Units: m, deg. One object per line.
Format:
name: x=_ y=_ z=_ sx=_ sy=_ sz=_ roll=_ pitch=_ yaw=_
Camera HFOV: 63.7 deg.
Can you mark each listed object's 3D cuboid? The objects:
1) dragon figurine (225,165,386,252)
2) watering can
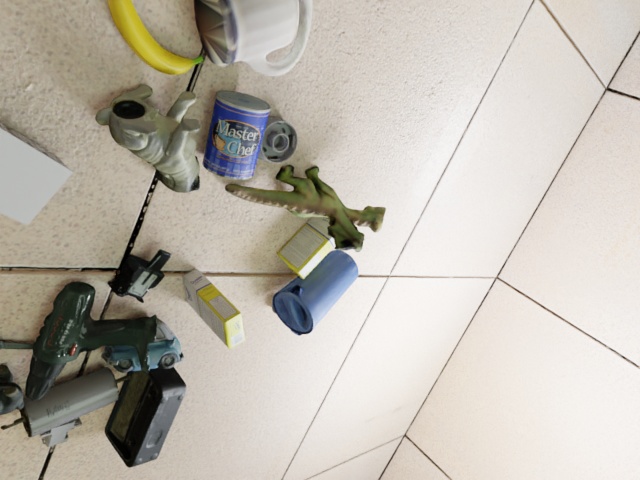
dragon figurine: x=0.004 y=-0.059 z=1.165 sx=0.412 sy=0.246 sz=0.120 roll=-9 pitch=130 yaw=-47
watering can: x=-0.108 y=-0.426 z=0.850 sx=0.227 sy=0.105 sz=0.339 roll=-31 pitch=139 yaw=-28
